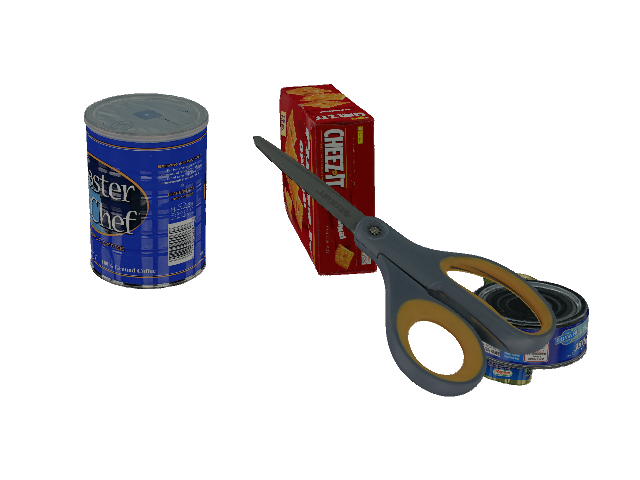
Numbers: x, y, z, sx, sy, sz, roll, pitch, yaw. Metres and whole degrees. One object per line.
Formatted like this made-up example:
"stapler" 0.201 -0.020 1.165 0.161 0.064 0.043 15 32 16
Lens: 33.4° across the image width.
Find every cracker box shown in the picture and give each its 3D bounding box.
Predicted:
"cracker box" 0.005 -0.073 1.169 0.072 0.164 0.214 -5 18 -9

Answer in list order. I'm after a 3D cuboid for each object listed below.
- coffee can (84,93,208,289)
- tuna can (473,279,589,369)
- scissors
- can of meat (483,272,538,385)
"coffee can" -0.148 -0.044 0.916 0.103 0.140 0.103 3 26 -2
"tuna can" 0.149 0.059 0.768 0.086 0.034 0.086 0 21 0
"scissors" 0.025 0.013 0.563 0.202 0.016 0.096 27 52 15
"can of meat" 0.187 0.086 1.067 0.057 0.084 0.102 7 17 1
